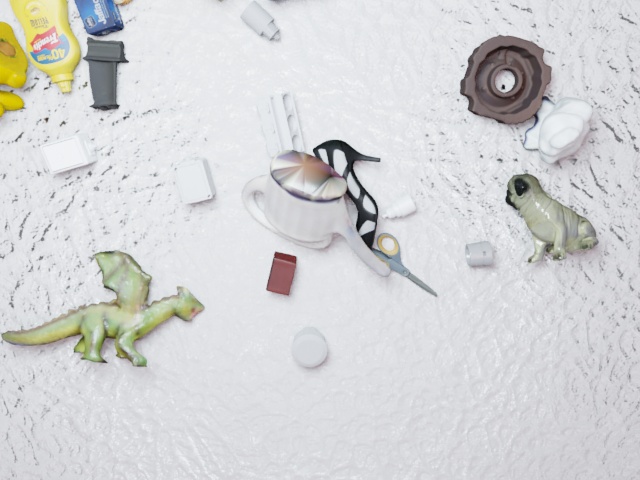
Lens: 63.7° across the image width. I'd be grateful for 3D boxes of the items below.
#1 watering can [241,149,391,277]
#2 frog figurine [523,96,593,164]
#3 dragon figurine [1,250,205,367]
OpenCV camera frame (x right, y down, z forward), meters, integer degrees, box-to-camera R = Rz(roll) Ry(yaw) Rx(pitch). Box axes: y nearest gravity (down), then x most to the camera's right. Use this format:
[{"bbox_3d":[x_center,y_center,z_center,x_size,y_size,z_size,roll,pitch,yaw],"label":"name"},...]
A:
[{"bbox_3d":[0.003,-0.052,1.025,0.348,0.106,0.219,23,142,6],"label":"watering can"},{"bbox_3d":[0.483,-0.215,1.014,0.122,0.161,0.136,35,101,-12],"label":"frog figurine"},{"bbox_3d":[-0.463,0.141,1.119,0.410,0.122,0.243,11,87,-7],"label":"dragon figurine"}]
